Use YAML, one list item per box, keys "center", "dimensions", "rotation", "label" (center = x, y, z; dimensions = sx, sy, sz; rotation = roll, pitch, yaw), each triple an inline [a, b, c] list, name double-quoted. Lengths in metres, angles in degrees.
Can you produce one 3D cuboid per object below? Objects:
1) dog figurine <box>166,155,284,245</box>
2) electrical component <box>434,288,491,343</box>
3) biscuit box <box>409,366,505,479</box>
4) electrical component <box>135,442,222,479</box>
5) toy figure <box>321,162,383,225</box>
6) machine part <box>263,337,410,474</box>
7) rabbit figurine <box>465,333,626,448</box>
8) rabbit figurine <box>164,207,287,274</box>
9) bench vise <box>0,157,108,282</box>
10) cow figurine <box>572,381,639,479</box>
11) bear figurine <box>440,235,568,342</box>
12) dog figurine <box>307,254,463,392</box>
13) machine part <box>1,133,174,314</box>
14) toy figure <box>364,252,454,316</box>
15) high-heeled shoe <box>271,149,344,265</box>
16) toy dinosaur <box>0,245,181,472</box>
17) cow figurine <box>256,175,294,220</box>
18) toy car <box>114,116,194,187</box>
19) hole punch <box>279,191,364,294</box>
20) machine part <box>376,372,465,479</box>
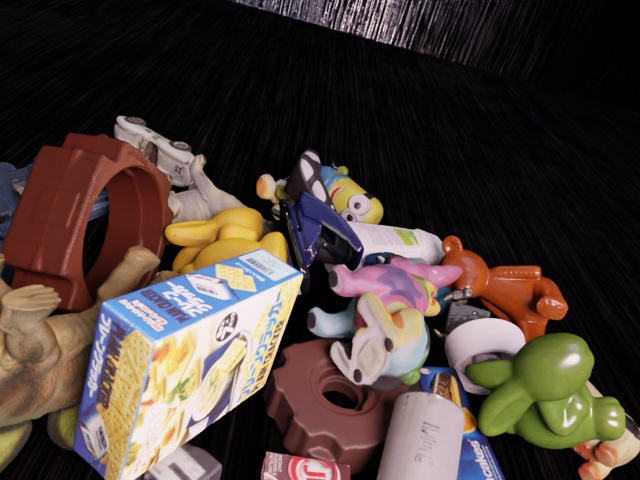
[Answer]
- center: [-0.171, -0.012, 0.827]
  dimensions: [0.191, 0.121, 0.172]
  rotation: [44, 72, 10]
  label: "dog figurine"
- center: [0.213, 0.124, 0.798]
  dimensions: [0.078, 0.045, 0.102]
  rotation: [19, 68, 13]
  label: "electrical component"
- center: [0.152, 0.239, 0.616]
  dimensions: [0.063, 0.059, 0.203]
  rotation: [7, 34, -15]
  label: "biscuit box"
- center: [-0.129, 0.235, 0.505]
  dimensions: [0.119, 0.047, 0.075]
  rotation: [32, 35, 21]
  label: "electrical component"
- center: [0.044, -0.087, 1.033]
  dimensions: [0.089, 0.082, 0.180]
  rotation: [-19, 49, -39]
  label: "toy figure"
- center: [0.024, 0.188, 0.639]
  dimensions: [0.179, 0.056, 0.179]
  rotation: [12, 34, -8]
  label: "machine part"
- center: [0.249, 0.157, 0.608]
  dimensions: [0.159, 0.170, 0.121]
  rotation: [-13, 49, 10]
  label: "rabbit figurine"
- center: [-0.124, 0.019, 0.732]
  dimensions: [0.162, 0.121, 0.173]
  rotation: [-2, 38, -1]
  label: "rabbit figurine"
- center: [-0.351, -0.044, 0.759]
  dimensions: [0.224, 0.128, 0.240]
  rotation: [36, 44, 29]
  label: "bench vise"
- center: [0.338, 0.211, 0.722]
  dimensions: [0.127, 0.085, 0.195]
  rotation: [-12, 40, -28]
  label: "cow figurine"
- center: [0.272, 0.081, 0.852]
  dimensions: [0.196, 0.120, 0.132]
  rotation: [21, 30, 8]
  label: "bear figurine"
- center: [0.109, 0.089, 0.679]
  dimensions: [0.219, 0.108, 0.192]
  rotation: [-4, 36, -37]
  label: "dog figurine"
- center: [-0.264, -0.009, 0.637]
  dimensions: [0.087, 0.201, 0.201]
  rotation: [10, -14, 12]
  label: "machine part"
- center: [0.140, 0.063, 0.856]
  dimensions: [0.154, 0.064, 0.058]
  rotation: [34, 29, 0]
  label: "toy figure"
- center: [0.010, -0.061, 0.876]
  dimensions: [0.145, 0.086, 0.249]
  rotation: [29, 39, -5]
  label: "high-heeled shoe"
- center: [-0.272, 0.113, 0.475]
  dimensions: [0.471, 0.198, 0.105]
  rotation: [-2, 27, -45]
  label: "toy dinosaur"
- center: [-0.039, -0.070, 0.986]
  dimensions: [0.098, 0.068, 0.167]
  rotation: [-12, 46, -45]
  label: "cow figurine"
- center: [-0.311, -0.166, 1.000]
  dimensions: [0.202, 0.073, 0.056]
  rotation: [29, 34, 18]
  label: "toy car"
- center: [-0.001, -0.002, 0.707]
  dimensions: [0.092, 0.142, 0.116]
  rotation: [-19, 76, -4]
  label: "hole punch"
- center: [0.093, 0.240, 0.525]
  dimensions: [0.079, 0.079, 0.243]
  rotation: [20, 53, 5]
  label: "machine part"
